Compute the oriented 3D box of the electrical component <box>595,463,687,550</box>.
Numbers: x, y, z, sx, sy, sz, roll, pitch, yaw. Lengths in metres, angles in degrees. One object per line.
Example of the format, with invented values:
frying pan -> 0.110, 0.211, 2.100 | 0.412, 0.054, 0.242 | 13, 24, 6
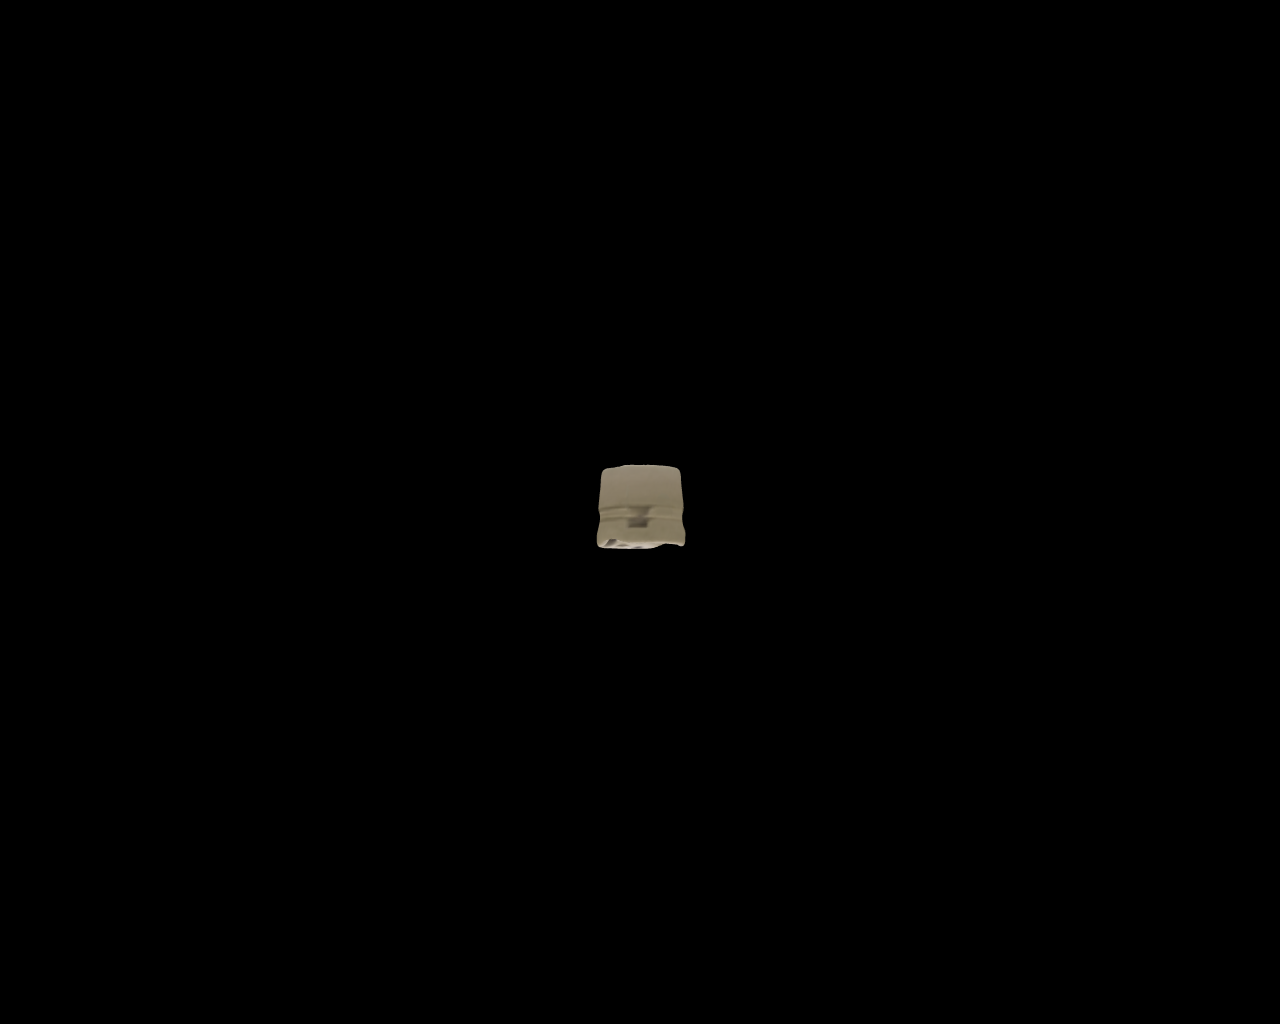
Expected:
electrical component -> 0.001, -0.003, 0.650 | 0.055, 0.047, 0.055 | 0, -6, 0
